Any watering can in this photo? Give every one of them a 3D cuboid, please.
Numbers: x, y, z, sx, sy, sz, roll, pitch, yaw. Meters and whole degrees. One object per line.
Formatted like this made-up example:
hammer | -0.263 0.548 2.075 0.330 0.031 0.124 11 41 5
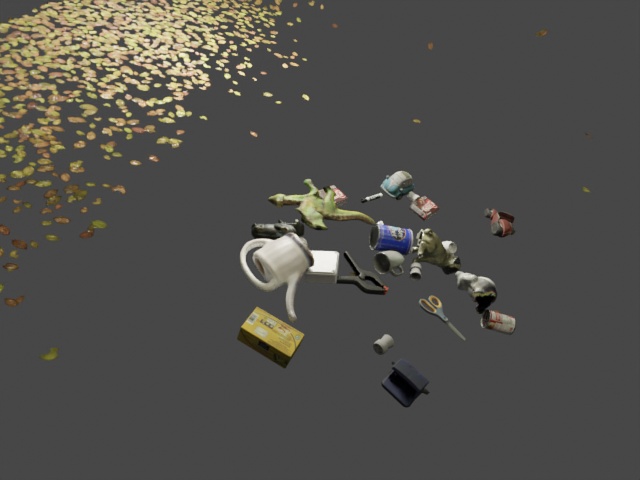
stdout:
watering can | -0.112 0.102 1.672 0.226 0.101 0.353 -30 55 -22

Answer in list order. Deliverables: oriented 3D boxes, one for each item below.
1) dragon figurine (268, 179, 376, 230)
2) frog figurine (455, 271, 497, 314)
dragon figurine | 0.006 -0.097 1.927 0.411 0.119 0.248 23 35 4
frog figurine | 0.581 0.172 1.916 0.135 0.121 0.163 39 20 -33
